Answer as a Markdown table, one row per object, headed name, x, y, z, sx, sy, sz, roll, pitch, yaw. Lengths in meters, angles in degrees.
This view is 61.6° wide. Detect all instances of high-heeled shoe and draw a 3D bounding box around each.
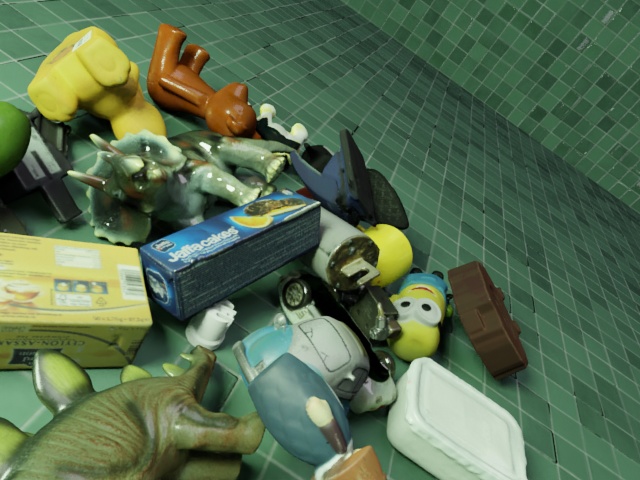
| name | x | y | z | sx | sy | sz | roll | pitch | yaw |
| --- | --- | --- | --- | --- | --- | --- | --- | --- | --- |
| high-heeled shoe | 0.055 | -0.082 | 0.905 | 0.249 | 0.086 | 0.145 | 44 | 0 | 19 |

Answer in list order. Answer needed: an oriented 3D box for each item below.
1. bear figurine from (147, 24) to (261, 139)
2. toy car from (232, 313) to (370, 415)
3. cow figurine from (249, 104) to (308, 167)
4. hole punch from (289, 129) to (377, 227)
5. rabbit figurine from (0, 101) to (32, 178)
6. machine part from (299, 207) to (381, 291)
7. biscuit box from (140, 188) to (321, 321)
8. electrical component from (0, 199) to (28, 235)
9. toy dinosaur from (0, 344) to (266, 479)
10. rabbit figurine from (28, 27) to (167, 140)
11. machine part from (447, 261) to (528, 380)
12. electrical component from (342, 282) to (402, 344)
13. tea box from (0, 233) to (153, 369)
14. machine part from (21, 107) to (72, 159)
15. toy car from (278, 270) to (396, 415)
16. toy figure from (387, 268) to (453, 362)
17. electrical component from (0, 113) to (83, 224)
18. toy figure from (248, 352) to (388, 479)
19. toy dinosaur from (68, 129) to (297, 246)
| name | x | y | z | sx | sy | sz | roll | pitch | yaw |
| --- | --- | --- | --- | --- | --- | --- | --- | --- | --- |
| bear figurine | -0.169 | -0.231 | 0.835 | 0.196 | 0.132 | 0.120 | 24 | 4 | 17 |
| toy car | -0.002 | 0.128 | 0.521 | 0.109 | 0.103 | 0.161 | 55 | 8 | 31 |
| cow figurine | -0.108 | -0.188 | 0.924 | 0.167 | 0.068 | 0.098 | 31 | 37 | -7 |
| hole punch | 0.021 | -0.075 | 0.752 | 0.142 | 0.092 | 0.116 | 52 | 24 | -63 |
| rabbit figurine | -0.345 | -0.083 | 0.458 | 0.170 | 0.121 | 0.159 | 0 | 66 | -14 |
| machine part | -0.001 | -0.002 | 0.704 | 0.079 | 0.079 | 0.243 | 10 | 14 | -36 |
| biscuit box | -0.087 | 0.007 | 0.574 | 0.059 | 0.062 | 0.203 | 27 | 38 | 34 |
| electrical component | -0.315 | -0.008 | 0.512 | 0.094 | 0.021 | 0.063 | 48 | 32 | 20 |
| toy dinosaur | -0.162 | 0.186 | 0.327 | 0.199 | 0.105 | 0.471 | 26 | 22 | -2 |
| rabbit figurine | -0.277 | -0.181 | 0.712 | 0.173 | 0.122 | 0.163 | 48 | 1 | -36 |
| machine part | 0.253 | 0.117 | 0.807 | 0.179 | 0.056 | 0.179 | 50 | 24 | -32 |
| electrical component | 0.062 | 0.090 | 0.695 | 0.045 | 0.078 | 0.102 | 3 | 44 | -36 |
| tea box | -0.241 | 0.052 | 0.457 | 0.169 | 0.068 | 0.098 | 9 | 39 | -35 |
| machine part | -0.363 | -0.133 | 0.621 | 0.139 | 0.039 | 0.084 | 16 | 41 | -32 |
| toy car | 0.017 | 0.113 | 0.642 | 0.073 | 0.056 | 0.202 | 6 | 38 | -49 |
| toy figure | 0.143 | 0.101 | 0.759 | 0.089 | 0.082 | 0.180 | 70 | 21 | -11 |
| electrical component | -0.306 | -0.069 | 0.572 | 0.119 | 0.048 | 0.075 | 61 | 29 | -17 |
| toy figure | 0.007 | 0.159 | 0.410 | 0.154 | 0.058 | 0.064 | 52 | -7 | 4 |
| toy dinosaur | -0.157 | -0.088 | 0.696 | 0.192 | 0.131 | 0.405 | 30 | 23 | -3 |
